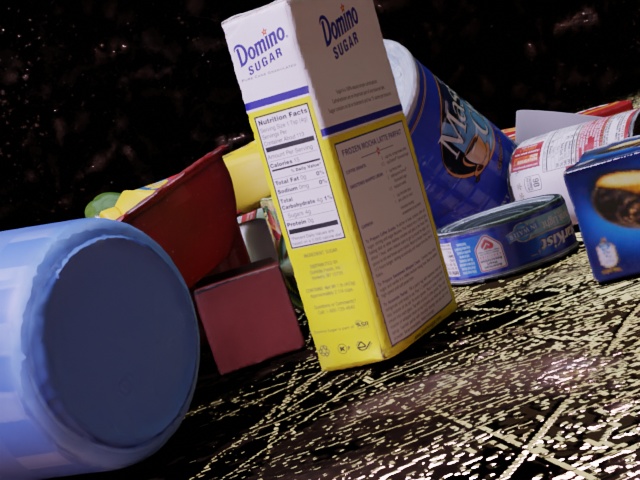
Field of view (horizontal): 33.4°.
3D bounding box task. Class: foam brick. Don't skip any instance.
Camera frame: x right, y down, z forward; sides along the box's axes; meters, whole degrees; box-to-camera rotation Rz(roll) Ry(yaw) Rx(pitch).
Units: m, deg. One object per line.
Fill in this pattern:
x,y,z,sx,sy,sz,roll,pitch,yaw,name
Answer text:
-0.043,0.043,0.636,0.053,0.051,0.078,-18,4,-4,foam brick

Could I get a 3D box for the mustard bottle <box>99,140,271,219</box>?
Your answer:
-0.100,-0.031,0.861,0.191,0.058,0.096,-24,10,-20,mustard bottle

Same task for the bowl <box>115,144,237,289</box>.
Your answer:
-0.104,0.011,0.638,0.162,0.055,0.162,-36,5,4,bowl

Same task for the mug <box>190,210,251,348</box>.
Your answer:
-0.091,0.033,0.753,0.093,0.081,0.117,-16,5,21,mug

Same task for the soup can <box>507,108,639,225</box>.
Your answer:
0.188,-0.047,0.727,0.068,0.068,0.102,-22,6,-43,soup can

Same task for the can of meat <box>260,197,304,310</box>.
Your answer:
-0.005,0.001,0.794,0.057,0.084,0.102,-18,5,-7,can of meat

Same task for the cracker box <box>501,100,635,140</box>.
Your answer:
0.170,-0.066,1.003,0.164,0.072,0.214,-21,6,-27,cracker box

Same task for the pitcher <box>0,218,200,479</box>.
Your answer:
-0.172,0.061,0.526,0.243,0.145,0.149,-10,32,35,pitcher

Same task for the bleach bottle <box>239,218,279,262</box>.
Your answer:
-0.154,0.052,0.910,0.251,0.068,0.102,-19,4,16,bleach bottle

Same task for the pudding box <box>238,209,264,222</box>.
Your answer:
-0.040,-0.021,0.967,0.114,0.039,0.090,-17,37,17,pudding box

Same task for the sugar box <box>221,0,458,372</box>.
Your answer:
0.013,-0.033,0.535,0.048,0.176,0.093,-15,5,31,sugar box

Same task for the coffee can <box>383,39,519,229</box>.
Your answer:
0.067,-0.062,0.757,0.103,0.103,0.140,-14,-33,40,coffee can

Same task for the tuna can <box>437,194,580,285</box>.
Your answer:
0.115,-0.001,0.666,0.086,0.034,0.086,-18,5,1,tuna can
